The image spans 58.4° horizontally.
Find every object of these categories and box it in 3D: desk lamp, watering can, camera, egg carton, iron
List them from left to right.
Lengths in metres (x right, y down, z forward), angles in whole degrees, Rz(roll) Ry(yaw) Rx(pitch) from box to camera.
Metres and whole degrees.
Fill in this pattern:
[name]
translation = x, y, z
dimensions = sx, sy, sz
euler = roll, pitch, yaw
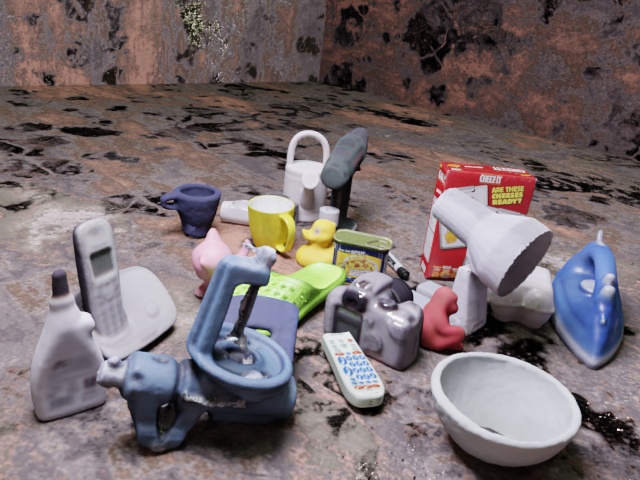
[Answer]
[watering can]
translation = -0.026, -0.143, 1.265
dimensions = 0.101, 0.194, 0.172
euler = -6, 26, -27
[camera]
translation = 0.098, 0.100, 0.846
dimensions = 0.142, 0.101, 0.137
euler = 22, 27, 31
[desk lamp]
translation = 0.232, 0.039, 0.884
dimensions = 0.118, 0.213, 0.202
euler = -15, 31, -42
[egg carton]
translation = 0.344, 0.089, 0.984
dimensions = 0.107, 0.069, 0.150
euler = 12, 23, 12
[iron]
translation = 0.450, 0.085, 0.931
dimensions = 0.118, 0.141, 0.259
euler = 13, 23, 14

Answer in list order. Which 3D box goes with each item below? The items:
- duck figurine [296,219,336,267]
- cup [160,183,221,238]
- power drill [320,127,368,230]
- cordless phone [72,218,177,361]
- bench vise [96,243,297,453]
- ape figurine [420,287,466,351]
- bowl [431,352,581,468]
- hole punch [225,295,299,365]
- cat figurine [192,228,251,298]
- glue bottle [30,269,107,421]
[duck figurine]
translation = 0.010, 0.004, 1.068
dimensions = 0.105, 0.086, 0.077
euler = 2, 23, -12
[cup]
translation = -0.252, -0.052, 1.112
dimensions = 0.118, 0.095, 0.091
euler = -9, 28, -34
[power drill]
translation = 0.051, -0.120, 1.215
dimensions = 0.075, 0.208, 0.230
euler = 12, 23, 12
[cordless phone]
translation = -0.258, 0.053, 0.745
dimensions = 0.094, 0.185, 0.148
euler = 15, 24, 19
[bench vise]
translation = -0.114, 0.115, 0.595
dimensions = 0.208, 0.220, 0.121
euler = -11, 29, -36
[ape figurine]
translation = 0.181, 0.113, 0.849
dimensions = 0.076, 0.092, 0.077
euler = 5, 23, -5
[bowl]
translation = 0.205, 0.205, 0.662
dimensions = 0.167, 0.075, 0.167
euler = 6, 23, -2
[hole punch]
translation = -0.080, 0.131, 0.734
dimensions = 0.108, 0.091, 0.101
euler = 6, 23, -2
[cat figurine]
translation = -0.153, 0.037, 0.901
dimensions = 0.067, 0.118, 0.128
euler = 22, 27, 32
[glue bottle]
translation = -0.274, 0.110, 0.619
dimensions = 0.078, 0.173, 0.037
euler = -10, 28, -34
